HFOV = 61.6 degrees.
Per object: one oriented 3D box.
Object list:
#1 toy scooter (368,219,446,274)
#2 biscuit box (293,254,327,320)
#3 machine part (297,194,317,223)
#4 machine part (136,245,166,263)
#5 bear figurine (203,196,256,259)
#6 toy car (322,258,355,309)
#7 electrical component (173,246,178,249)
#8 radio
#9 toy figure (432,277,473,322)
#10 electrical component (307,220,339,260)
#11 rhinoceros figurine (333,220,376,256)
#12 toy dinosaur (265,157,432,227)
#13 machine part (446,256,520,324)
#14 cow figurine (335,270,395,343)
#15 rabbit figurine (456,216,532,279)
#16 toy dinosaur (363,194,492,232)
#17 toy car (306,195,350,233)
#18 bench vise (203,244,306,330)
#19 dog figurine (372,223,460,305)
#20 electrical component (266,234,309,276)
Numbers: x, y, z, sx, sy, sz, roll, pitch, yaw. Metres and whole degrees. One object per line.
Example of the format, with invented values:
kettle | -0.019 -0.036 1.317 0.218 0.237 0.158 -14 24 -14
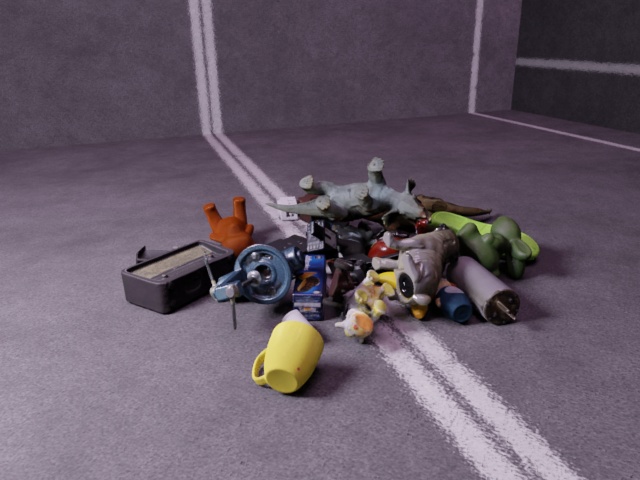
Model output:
toy scooter | 0.198 0.012 1.226 0.184 0.135 0.075 6 24 22
biscuit box | -0.020 0.094 1.131 0.063 0.059 0.203 0 21 2
machine part | 0.014 -0.101 1.636 0.179 0.056 0.179 0 20 0
machine part | -0.384 0.047 1.304 0.139 0.039 0.084 7 33 18
bear figurine | -0.223 -0.025 1.364 0.120 0.131 0.196 -14 18 -11
toy car | 0.042 0.083 1.042 0.053 0.089 0.202 19 -1 2
electrical component | -0.340 0.033 1.361 0.094 0.021 0.063 7 23 20
radio | -0.301 0.075 1.180 0.131 0.073 0.229 13 26 34
toy figure | 0.255 0.112 1.077 0.064 0.057 0.155 32 10 -20
electrical component | -0.003 -0.004 1.218 0.048 0.075 0.119 -13 -21 29
rhinoceros figurine | 0.086 0.001 1.344 0.112 0.073 0.190 2 21 12
toy dinosaur | 0.082 -0.093 1.332 0.405 0.192 0.131 -4 62 29
machine part | 0.323 0.097 1.080 0.079 0.079 0.243 -6 21 -12
cow figurine | 0.073 0.135 0.994 0.068 0.098 0.167 39 33 1
rabbit figurine | 0.396 0.009 1.203 0.170 0.121 0.159 -35 57 -23
toy dinosaur | 0.290 -0.078 1.499 0.471 0.105 0.199 4 16 -11
toy car | 0.028 -0.054 1.457 0.103 0.109 0.162 18 32 2
bench vise | -0.148 0.078 1.051 0.224 0.128 0.240 -11 7 16
dog figurine | 0.226 0.050 1.070 0.190 0.121 0.172 -8 59 -26
electrical component | -0.072 0.035 1.293 0.134 0.058 0.115 17 26 38
